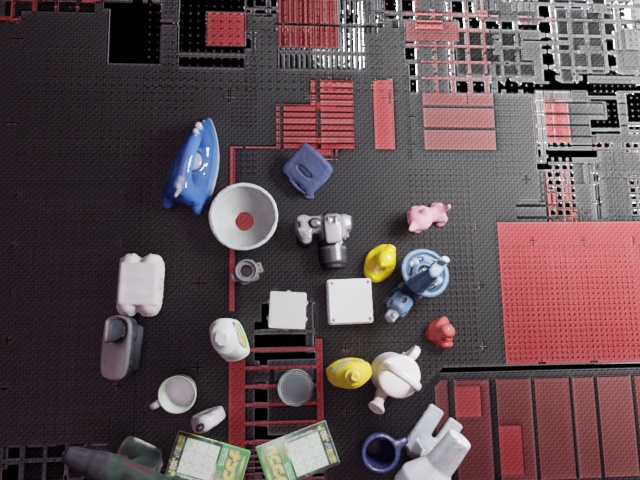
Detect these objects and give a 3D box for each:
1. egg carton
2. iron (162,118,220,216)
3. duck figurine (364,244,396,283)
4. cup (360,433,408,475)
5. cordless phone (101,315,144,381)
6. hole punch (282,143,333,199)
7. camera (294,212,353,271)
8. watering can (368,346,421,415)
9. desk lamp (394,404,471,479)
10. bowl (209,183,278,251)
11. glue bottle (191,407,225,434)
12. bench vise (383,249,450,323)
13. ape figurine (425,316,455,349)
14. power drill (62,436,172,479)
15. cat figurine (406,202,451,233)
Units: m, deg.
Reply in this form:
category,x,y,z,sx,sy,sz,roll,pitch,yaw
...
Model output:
category,x,y,z,sx,sy,sz,roll,pitch,yaw
egg carton,-0.427,0.108,1.368,0.107,0.069,0.150,1,82,-4
iron,-0.309,-0.198,1.386,0.118,0.141,0.258,13,81,-2
duck figurine,0.153,0.055,1.414,0.077,0.086,0.105,33,81,1
cup,0.146,0.487,1.344,0.118,0.095,0.092,-24,84,-7
cordless phone,-0.465,0.243,1.286,0.094,0.185,0.148,0,81,-4
hole punch,-0.032,-0.170,1.430,0.108,0.091,0.101,43,81,3
camera,0.013,0.005,1.402,0.143,0.100,0.137,-4,82,-5
watering can,0.177,0.322,1.321,0.101,0.194,0.173,16,81,-2
desk lamp,0.255,0.491,1.292,0.118,0.213,0.203,35,81,2
bowl,-0.186,-0.053,1.408,0.167,0.074,0.167,1,82,-4
glue bottle,-0.258,0.409,1.284,0.078,0.173,0.037,-22,84,-7
bench vise,0.239,0.110,1.345,0.121,0.219,0.207,21,81,-1
ape figurine,0.302,0.225,1.397,0.076,0.092,0.078,12,81,-2
power drill,-0.422,0.492,1.241,0.229,0.208,0.076,24,81,0
cat figurine,0.266,-0.060,1.423,0.128,0.117,0.067,-20,83,-7
